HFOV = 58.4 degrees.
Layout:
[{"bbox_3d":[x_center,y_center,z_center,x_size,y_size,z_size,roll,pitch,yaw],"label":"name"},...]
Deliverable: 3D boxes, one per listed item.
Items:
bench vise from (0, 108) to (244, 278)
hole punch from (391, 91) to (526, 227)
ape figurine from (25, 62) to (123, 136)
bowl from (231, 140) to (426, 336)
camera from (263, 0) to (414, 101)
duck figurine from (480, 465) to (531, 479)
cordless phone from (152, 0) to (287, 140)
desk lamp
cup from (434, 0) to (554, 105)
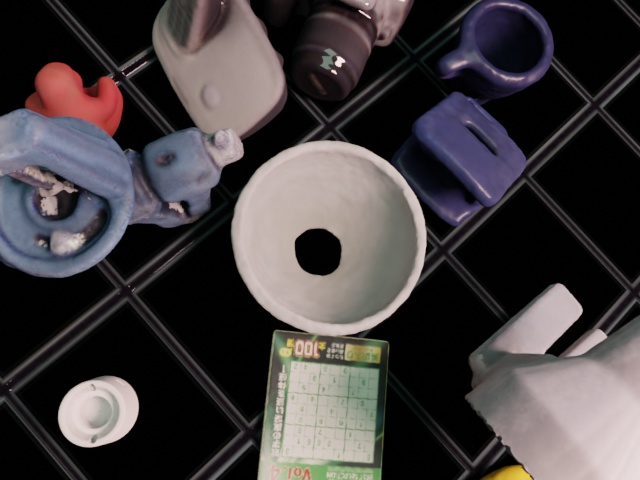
[{"bbox_3d":[-0.166,-0.059,0.419,0.208,0.219,0.121,-39,86,-15],"label":"bench vise"},{"bbox_3d":[0.136,-0.085,0.542,0.108,0.091,0.101,45,75,3],"label":"hole punch"},{"bbox_3d":[-0.214,-0.118,0.491,0.078,0.092,0.076,2,77,-9],"label":"ape figurine"},{"bbox_3d":[0.005,0.002,0.509,0.167,0.074,0.167,2,77,-9],"label":"bowl"},{"bbox_3d":[0.008,-0.215,0.544,0.143,0.100,0.137,22,75,-4],"label":"camera"},{"bbox_3d":[0.180,0.235,0.481,0.104,0.086,0.077,-1,78,-9],"label":"duck figurine"},{"bbox_3d":[-0.084,-0.176,0.477,0.094,0.185,0.147,-31,84,-14],"label":"cordless phone"},{"bbox_3d":[0.196,0.112,0.445,0.203,0.213,0.118,-38,86,-15],"label":"desk lamp"},{"bbox_3d":[0.154,-0.169,0.562,0.118,0.095,0.091,-24,82,-13],"label":"cup"}]
